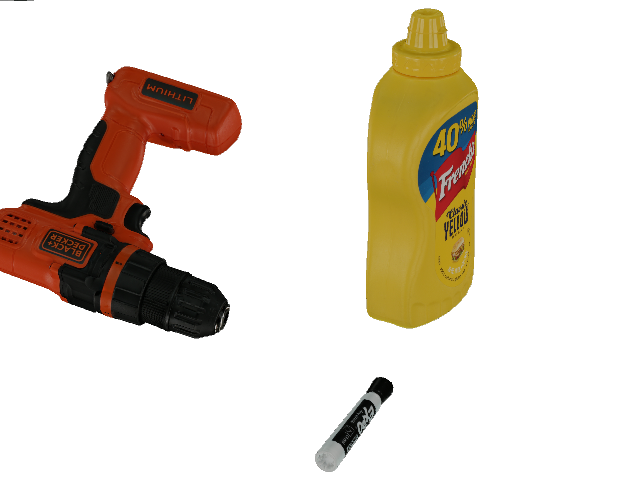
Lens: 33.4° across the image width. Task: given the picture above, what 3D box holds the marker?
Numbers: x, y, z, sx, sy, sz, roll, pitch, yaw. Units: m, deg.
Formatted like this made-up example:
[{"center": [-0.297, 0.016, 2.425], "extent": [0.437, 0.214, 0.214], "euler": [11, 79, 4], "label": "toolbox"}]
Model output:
[{"center": [0.029, 0.142, 0.845], "extent": [0.020, 0.020, 0.121], "euler": [0, 22, 27], "label": "marker"}]

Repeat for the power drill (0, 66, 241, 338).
[{"center": [-0.126, -0.030, 0.773], "extent": [0.184, 0.187, 0.057], "euler": [20, -31, 7], "label": "power drill"}]

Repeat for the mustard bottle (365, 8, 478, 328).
[{"center": [0.064, -0.048, 0.662], "extent": [0.058, 0.192, 0.096], "euler": [16, 33, 31], "label": "mustard bottle"}]
